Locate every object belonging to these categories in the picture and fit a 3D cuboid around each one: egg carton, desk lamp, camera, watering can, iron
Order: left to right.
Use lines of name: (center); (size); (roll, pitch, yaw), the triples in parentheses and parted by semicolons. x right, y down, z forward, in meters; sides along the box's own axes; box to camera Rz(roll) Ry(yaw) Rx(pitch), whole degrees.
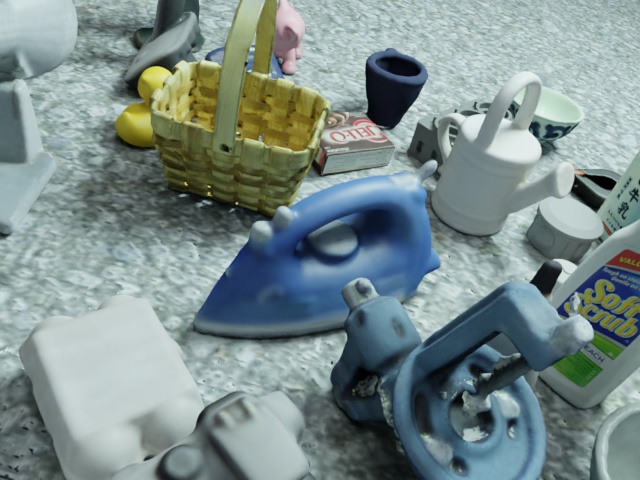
desk lamp: (-0.322, -0.152, 0.564); (0.118, 0.213, 0.203); (8, 42, -7)
egg carton: (-0.154, 0.111, 0.433); (0.107, 0.069, 0.150); (-19, 51, -32)
camera: (-0.045, 0.179, 0.366); (0.143, 0.101, 0.136); (-24, 54, -35)
iron: (0.005, 0.002, 0.543); (0.259, 0.141, 0.118); (-17, 50, -30)
watering can: (0.215, -0.104, 0.679); (0.172, 0.194, 0.101); (27, 43, 14)

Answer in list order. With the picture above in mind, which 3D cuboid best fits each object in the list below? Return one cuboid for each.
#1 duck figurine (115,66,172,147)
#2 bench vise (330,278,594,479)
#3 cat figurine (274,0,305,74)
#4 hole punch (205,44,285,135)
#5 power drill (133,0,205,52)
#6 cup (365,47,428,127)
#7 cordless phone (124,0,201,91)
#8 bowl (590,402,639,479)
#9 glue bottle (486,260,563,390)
duck figurine: (-0.208, -0.172, 0.714); (0.077, 0.086, 0.105); (31, 44, 18)
bench vise: (0.081, 0.093, 0.406); (0.207, 0.220, 0.122); (34, 45, 21)
cat figurine: (-0.056, -0.333, 0.911); (0.067, 0.118, 0.128); (11, 42, -3)
hole punch: (-0.094, -0.205, 0.779); (0.109, 0.091, 0.100); (-19, 51, -32)
power drill: (-0.231, -0.391, 0.856); (0.230, 0.208, 0.075); (-18, 50, -31)
cup: (0.102, -0.226, 0.856); (0.092, 0.095, 0.117); (5, 42, -10)
cordless phone: (-0.213, -0.306, 0.785); (0.094, 0.185, 0.147); (6, 42, -9)
bowl: (0.278, 0.214, 0.439); (0.167, 0.075, 0.167); (8, 42, -7)
glue bottle: (0.158, 0.081, 0.476); (0.078, 0.173, 0.037); (30, 44, 17)
